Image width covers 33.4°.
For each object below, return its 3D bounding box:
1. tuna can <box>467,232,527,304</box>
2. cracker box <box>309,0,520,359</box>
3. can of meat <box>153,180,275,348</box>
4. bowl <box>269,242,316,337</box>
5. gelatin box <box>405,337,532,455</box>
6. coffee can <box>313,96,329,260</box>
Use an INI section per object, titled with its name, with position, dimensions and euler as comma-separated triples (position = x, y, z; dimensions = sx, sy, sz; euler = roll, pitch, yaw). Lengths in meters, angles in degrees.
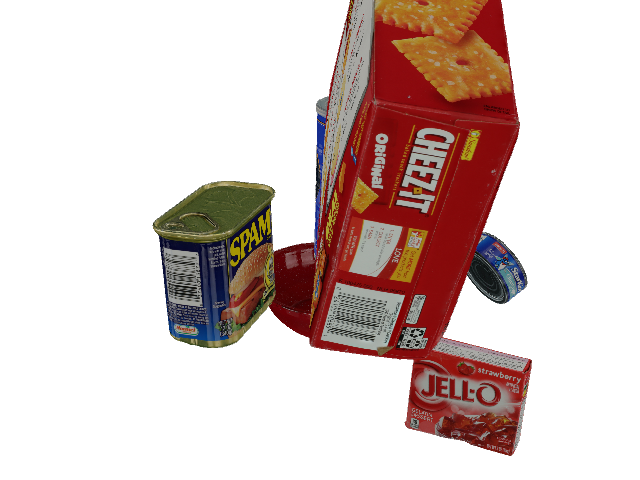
[tuna can]
position = 0.207, 0.034, 1.287
dimensions = 0.033, 0.086, 0.086
euler = -37, 11, -15
[cracker box]
position = 0.045, -0.070, 0.563
dimensions = 0.072, 0.213, 0.164
euler = 9, -46, -4
[can of meat]
position = -0.069, 0.015, 0.737
dimensions = 0.057, 0.084, 0.102
euler = 6, 24, 19
[bowl]
position = 0.007, 0.062, 1.169
dimensions = 0.162, 0.055, 0.162
euler = 1, 28, -1
[gelatin box]
position = 0.113, 0.119, 0.826
dimensions = 0.089, 0.073, 0.030
euler = 13, 23, 19
[coffee can]
position = 0.046, -0.051, 0.937
dimensions = 0.103, 0.140, 0.103
euler = 1, 19, -1
